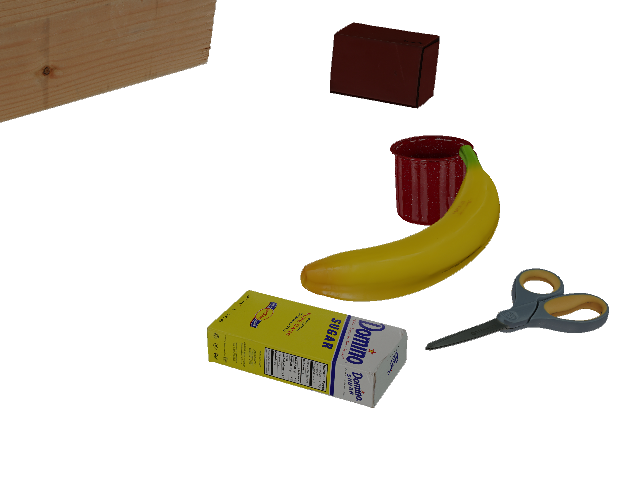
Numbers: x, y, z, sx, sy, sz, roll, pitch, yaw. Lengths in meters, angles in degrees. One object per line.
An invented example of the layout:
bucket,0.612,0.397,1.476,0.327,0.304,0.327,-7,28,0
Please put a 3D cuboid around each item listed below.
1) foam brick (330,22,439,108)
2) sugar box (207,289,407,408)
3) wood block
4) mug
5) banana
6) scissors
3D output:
foam brick,0.052,-0.145,0.878,0.078,0.051,0.053,13,25,18
sugar box,-0.012,0.102,1.037,0.176,0.048,0.093,10,27,21
wood block,-0.192,-0.174,0.843,0.205,0.091,0.090,-24,54,-35
mug,0.135,-0.071,1.216,0.117,0.081,0.093,-20,28,-36
banana,0.071,0.000,0.749,0.070,0.037,0.197,35,48,23
scissors,0.160,0.059,0.935,0.201,0.016,0.096,-3,32,-24
